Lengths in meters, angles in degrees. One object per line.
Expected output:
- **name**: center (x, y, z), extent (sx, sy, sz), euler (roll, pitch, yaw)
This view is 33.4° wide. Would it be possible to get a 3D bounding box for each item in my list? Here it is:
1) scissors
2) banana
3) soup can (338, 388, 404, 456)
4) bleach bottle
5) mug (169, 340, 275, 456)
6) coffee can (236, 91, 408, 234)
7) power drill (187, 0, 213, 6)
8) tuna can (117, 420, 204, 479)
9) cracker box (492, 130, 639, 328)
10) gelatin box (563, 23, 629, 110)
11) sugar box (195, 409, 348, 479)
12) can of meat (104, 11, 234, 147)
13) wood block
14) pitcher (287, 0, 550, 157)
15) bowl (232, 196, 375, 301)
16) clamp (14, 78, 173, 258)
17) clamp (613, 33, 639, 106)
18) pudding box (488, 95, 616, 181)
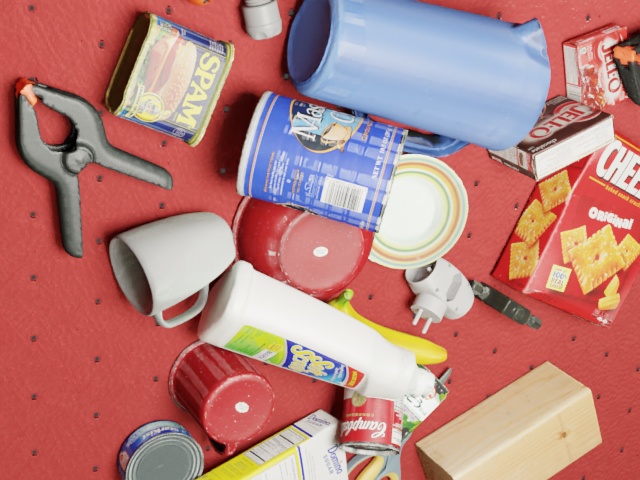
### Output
- **scissors**: center (0.102, 0.248, 1.282), extent (0.201, 0.016, 0.096), euler (-40, 124, -10)
- **banana**: center (0.061, 0.105, 1.175), extent (0.197, 0.070, 0.037), euler (31, 62, -44)
- **soup can**: center (0.059, 0.182, 1.175), extent (0.068, 0.069, 0.102), euler (20, 66, -33)
- **bleach bottle**: center (0.008, 0.106, 1.087), extent (0.250, 0.103, 0.068), euler (23, 57, -17)
- **mug**: center (-0.099, 0.168, 1.099), extent (0.093, 0.082, 0.117), euler (-3, 110, -28)
- **coffee can**: center (0.002, -0.074, 1.011), extent (0.140, 0.102, 0.103), euler (16, 103, 4)
- **power drill**: center (-0.106, -0.325, 0.918), extent (0.187, 0.057, 0.184), euler (-48, 127, -2)
- **tuna can**: center (-0.167, 0.233, 1.116), extent (0.086, 0.034, 0.086), euler (-11, 114, -25)
- **cracker box**: center (0.323, -0.017, 1.266), extent (0.164, 0.072, 0.214), euler (23, 97, -34)
- **gelatin box**: center (0.317, -0.194, 1.217), extent (0.073, 0.030, 0.089), euler (-23, 119, -21)
- **sugar box**: center (-0.050, 0.266, 1.169), extent (0.175, 0.048, 0.093), euler (-25, 121, -36)
- **can of meat**: center (-0.138, -0.148, 0.970), extent (0.083, 0.058, 0.102), euler (19, 99, -30)
- **wood block**: center (0.233, 0.250, 1.311), extent (0.205, 0.090, 0.091), euler (-28, 119, -17)
- **pitcher**: center (0.090, -0.165, 1.055), extent (0.242, 0.145, 0.149), euler (9, 93, -27)
- **bowl**: center (-0.007, 0.001, 1.090), extent (0.162, 0.055, 0.162), euler (-7, 111, -19)
- **clamp**: center (-0.225, -0.066, 0.965), extent (0.120, 0.039, 0.171), euler (-49, 121, -10)
- **clamp**: center (0.413, -0.205, 1.247), extent (0.209, 0.036, 0.164), euler (17, 97, -45)
- **pudding box**: center (0.254, -0.114, 1.178), extent (0.113, 0.090, 0.039), euler (-29, 121, -16)
